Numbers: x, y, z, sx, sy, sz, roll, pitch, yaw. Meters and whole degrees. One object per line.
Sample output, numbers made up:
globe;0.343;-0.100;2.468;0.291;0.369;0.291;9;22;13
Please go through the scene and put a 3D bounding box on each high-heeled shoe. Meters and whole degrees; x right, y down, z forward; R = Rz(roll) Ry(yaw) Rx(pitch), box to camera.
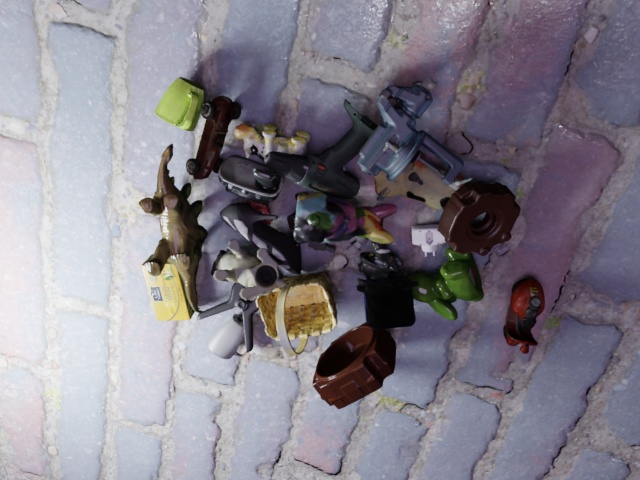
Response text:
high-heeled shoe;-0.137;0.007;1.280;0.145;0.086;0.248;1;138;20

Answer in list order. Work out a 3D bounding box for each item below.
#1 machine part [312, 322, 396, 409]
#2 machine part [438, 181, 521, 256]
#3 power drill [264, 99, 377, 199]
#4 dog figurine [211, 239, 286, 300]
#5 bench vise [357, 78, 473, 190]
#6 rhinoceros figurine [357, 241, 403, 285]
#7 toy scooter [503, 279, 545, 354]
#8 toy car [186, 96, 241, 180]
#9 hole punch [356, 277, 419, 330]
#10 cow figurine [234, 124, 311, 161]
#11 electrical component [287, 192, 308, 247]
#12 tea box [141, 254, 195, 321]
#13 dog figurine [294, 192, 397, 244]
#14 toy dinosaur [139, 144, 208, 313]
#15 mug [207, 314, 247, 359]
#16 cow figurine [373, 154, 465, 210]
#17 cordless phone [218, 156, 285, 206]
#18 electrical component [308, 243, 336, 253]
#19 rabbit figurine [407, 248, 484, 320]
machine part;0.084;0.303;1.332;0.201;0.201;0.087;-34;102;22
machine part;0.349;-0.045;1.173;0.179;0.056;0.179;-9;128;-12
power drill;0.023;-0.191;1.143;0.232;0.086;0.207;27;105;-34
dog figurine;-0.173;0.077;1.290;0.172;0.190;0.121;36;79;-5
bench vise;0.200;-0.195;1.077;0.240;0.129;0.223;35;90;-8
rhinoceros figurine;0.147;0.081;1.290;0.112;0.073;0.190;-10;113;14
toy scooter;0.479;0.188;1.255;0.075;0.135;0.183;11;115;5
toy car;-0.236;-0.221;1.195;0.053;0.089;0.202;35;117;25
hole punch;0.158;0.144;1.248;0.142;0.092;0.115;-5;86;2
cow figurine;-0.111;-0.204;1.201;0.167;0.068;0.098;12;120;2
electrical component;-0.035;-0.049;1.255;0.075;0.048;0.119;-6;101;15
tea box;-0.387;0.122;1.392;0.098;0.068;0.169;-5;115;10
dog figurine;0.058;-0.042;1.156;0.219;0.191;0.108;3;89;0
toy dinosaur;-0.323;0.002;1.254;0.105;0.199;0.470;4;115;5
mug;-0.229;0.258;1.426;0.109;0.081;0.107;35;106;-1
cow figurine;0.205;-0.125;1.183;0.195;0.085;0.127;24;110;-4
cordless phone;-0.154;-0.139;1.168;0.147;0.184;0.088;21;88;-1
electrical component;-0.003;-0.004;1.301;0.094;0.021;0.063;17;117;0
rabbit figurine;0.290;0.104;1.272;0.170;0.121;0.159;-16;122;29
